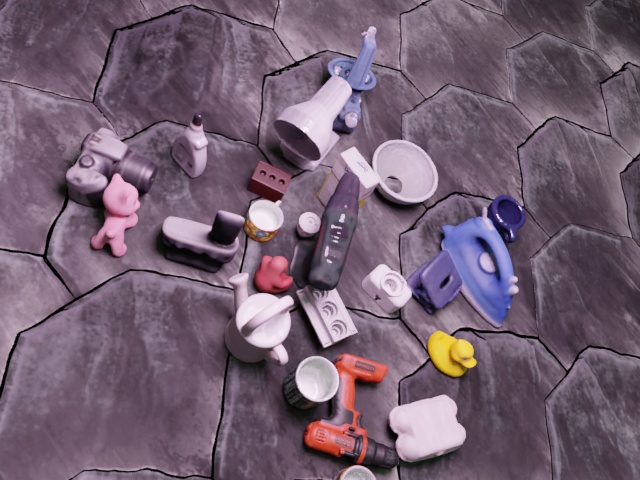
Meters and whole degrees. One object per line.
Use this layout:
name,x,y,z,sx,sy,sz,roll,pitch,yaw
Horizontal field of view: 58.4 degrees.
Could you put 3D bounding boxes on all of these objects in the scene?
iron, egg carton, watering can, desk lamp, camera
iron,0.379,0.058,1.277,0.119,0.141,0.258,-15,72,-26
egg carton,0.206,0.364,1.104,0.151,0.069,0.107,-8,69,-24
watering can,-0.109,0.141,1.016,0.173,0.193,0.101,38,58,0
desk lamp,-0.016,-0.242,1.225,0.118,0.213,0.203,36,58,-1
camera,-0.391,-0.134,1.093,0.137,0.100,0.143,23,60,-10

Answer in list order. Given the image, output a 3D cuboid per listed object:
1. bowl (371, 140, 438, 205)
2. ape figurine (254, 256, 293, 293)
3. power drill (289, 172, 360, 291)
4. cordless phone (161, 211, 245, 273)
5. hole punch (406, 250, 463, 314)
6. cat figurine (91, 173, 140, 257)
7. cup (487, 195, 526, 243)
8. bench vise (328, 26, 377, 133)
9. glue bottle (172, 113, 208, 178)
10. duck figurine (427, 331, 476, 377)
bowl,0.186,-0.146,1.339,0.168,0.074,0.167,9,63,-17
ape figurine,-0.088,0.061,1.122,0.076,0.092,0.078,-22,75,-28
power drill,0.010,0.004,1.120,0.076,0.208,0.229,18,61,-12
cordless phone,-0.214,-0.023,1.059,0.148,0.185,0.094,14,61,-14
hole punch,0.258,0.090,1.244,0.101,0.091,0.109,46,59,5
cat figurine,-0.371,-0.051,1.051,0.067,0.117,0.128,16,61,-13
cup,0.430,-0.036,1.369,0.092,0.095,0.117,3,65,-20
bench vise,0.091,-0.365,1.322,0.122,0.219,0.207,-8,69,-24
glue bottle,-0.252,-0.196,1.135,0.078,0.173,0.037,47,59,6
duck figurine,0.279,0.230,1.188,0.078,0.086,0.104,-36,82,-31
